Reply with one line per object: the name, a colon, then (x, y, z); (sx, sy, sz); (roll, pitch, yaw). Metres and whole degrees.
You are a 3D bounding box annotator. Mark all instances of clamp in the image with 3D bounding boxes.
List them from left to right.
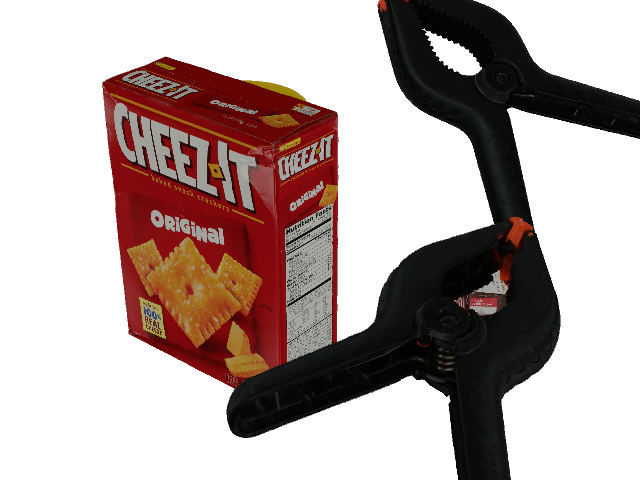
clamp: (0.058, 0.053, 0.446); (0.120, 0.039, 0.171); (34, 53, 23)
clamp: (0.110, -0.087, 0.688); (0.210, 0.164, 0.036); (39, -28, 7)

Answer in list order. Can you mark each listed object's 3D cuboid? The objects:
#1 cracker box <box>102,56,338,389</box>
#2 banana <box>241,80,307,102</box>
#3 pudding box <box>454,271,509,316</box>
cracker box: (-0.071, -0.004, 0.757); (0.164, 0.214, 0.072); (22, 37, 33)
banana: (-0.086, -0.136, 1.093); (0.198, 0.037, 0.069); (10, 46, 20)
pudding box: (0.135, 0.059, 0.902); (0.039, 0.090, 0.113); (-1, 23, 0)
